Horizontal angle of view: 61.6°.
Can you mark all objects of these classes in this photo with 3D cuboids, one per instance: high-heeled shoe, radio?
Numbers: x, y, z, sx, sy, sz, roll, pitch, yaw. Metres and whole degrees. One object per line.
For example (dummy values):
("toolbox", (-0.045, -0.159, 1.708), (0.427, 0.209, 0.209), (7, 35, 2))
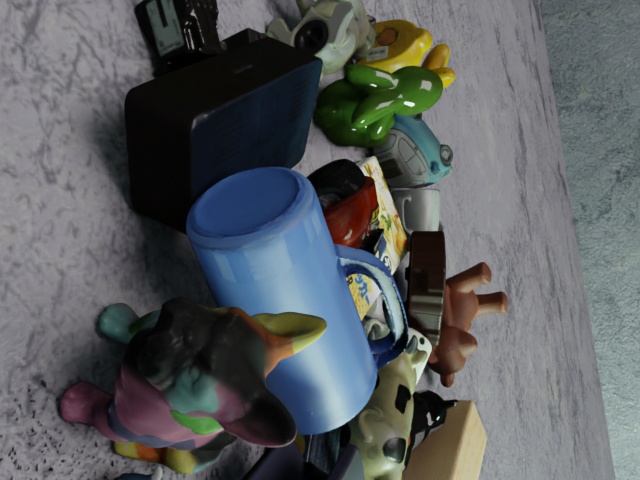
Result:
("high-heeled shoe", (0.090, 0.276, 0.758), (0.249, 0.145, 0.086), (-17, 72, -28))
("radio", (-0.085, -0.107, 0.533), (0.229, 0.073, 0.131), (-45, 155, -49))

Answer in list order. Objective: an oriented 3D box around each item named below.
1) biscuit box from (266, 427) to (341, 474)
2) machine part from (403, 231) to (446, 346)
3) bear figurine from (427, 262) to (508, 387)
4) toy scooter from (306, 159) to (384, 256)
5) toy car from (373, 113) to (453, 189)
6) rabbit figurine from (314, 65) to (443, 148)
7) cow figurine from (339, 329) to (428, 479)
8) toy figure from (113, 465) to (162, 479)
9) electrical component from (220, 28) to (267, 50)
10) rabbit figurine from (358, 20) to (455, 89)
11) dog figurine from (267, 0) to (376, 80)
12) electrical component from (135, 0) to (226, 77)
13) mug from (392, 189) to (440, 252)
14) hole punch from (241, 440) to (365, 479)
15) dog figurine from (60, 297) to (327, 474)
("biscuit box", (-0.023, 0.250, 0.579), (0.062, 0.059, 0.203), (43, 47, -41))
("machine part", (0.160, 0.073, 0.830), (0.179, 0.056, 0.179), (3, 91, -82))
("bear figurine", (0.251, 0.151, 0.947), (0.120, 0.132, 0.196), (53, 35, -24))
("toy scooter", (-0.001, -0.002, 0.568), (0.135, 0.184, 0.075), (58, 41, -17))
("toy car", (0.141, -0.141, 0.893), (0.161, 0.109, 0.103), (52, 53, -24))
("rabbit figurine", (0.084, -0.208, 0.769), (0.159, 0.170, 0.121), (-11, 89, -57))
("cow figurine", (0.074, 0.190, 0.629), (0.195, 0.086, 0.127), (-45, 139, -65))
("toy figure", (-0.125, 0.245, 0.438), (0.154, 0.058, 0.064), (60, 33, -18))
("electrical component", (-0.087, -0.221, 0.620), (0.094, 0.063, 0.021), (-2, 83, -54))
("rabbit figurine", (0.145, -0.290, 0.925), (0.173, 0.162, 0.122), (59, 23, -54))
("dog figurine", (0.026, -0.276, 0.769), (0.190, 0.121, 0.172), (26, 77, -62))
("electrical component", (-0.144, -0.229, 0.536), (0.048, 0.075, 0.119), (-20, 93, -55))
("mug", (0.162, -0.032, 0.911), (0.109, 0.081, 0.107), (-4, 91, -61))
("hole punch", (-0.008, 0.250, 0.478), (0.142, 0.092, 0.115), (-42, 113, -51))
("dog figurine", (-0.079, 0.111, 0.401), (0.191, 0.219, 0.108), (49, 47, -35))
